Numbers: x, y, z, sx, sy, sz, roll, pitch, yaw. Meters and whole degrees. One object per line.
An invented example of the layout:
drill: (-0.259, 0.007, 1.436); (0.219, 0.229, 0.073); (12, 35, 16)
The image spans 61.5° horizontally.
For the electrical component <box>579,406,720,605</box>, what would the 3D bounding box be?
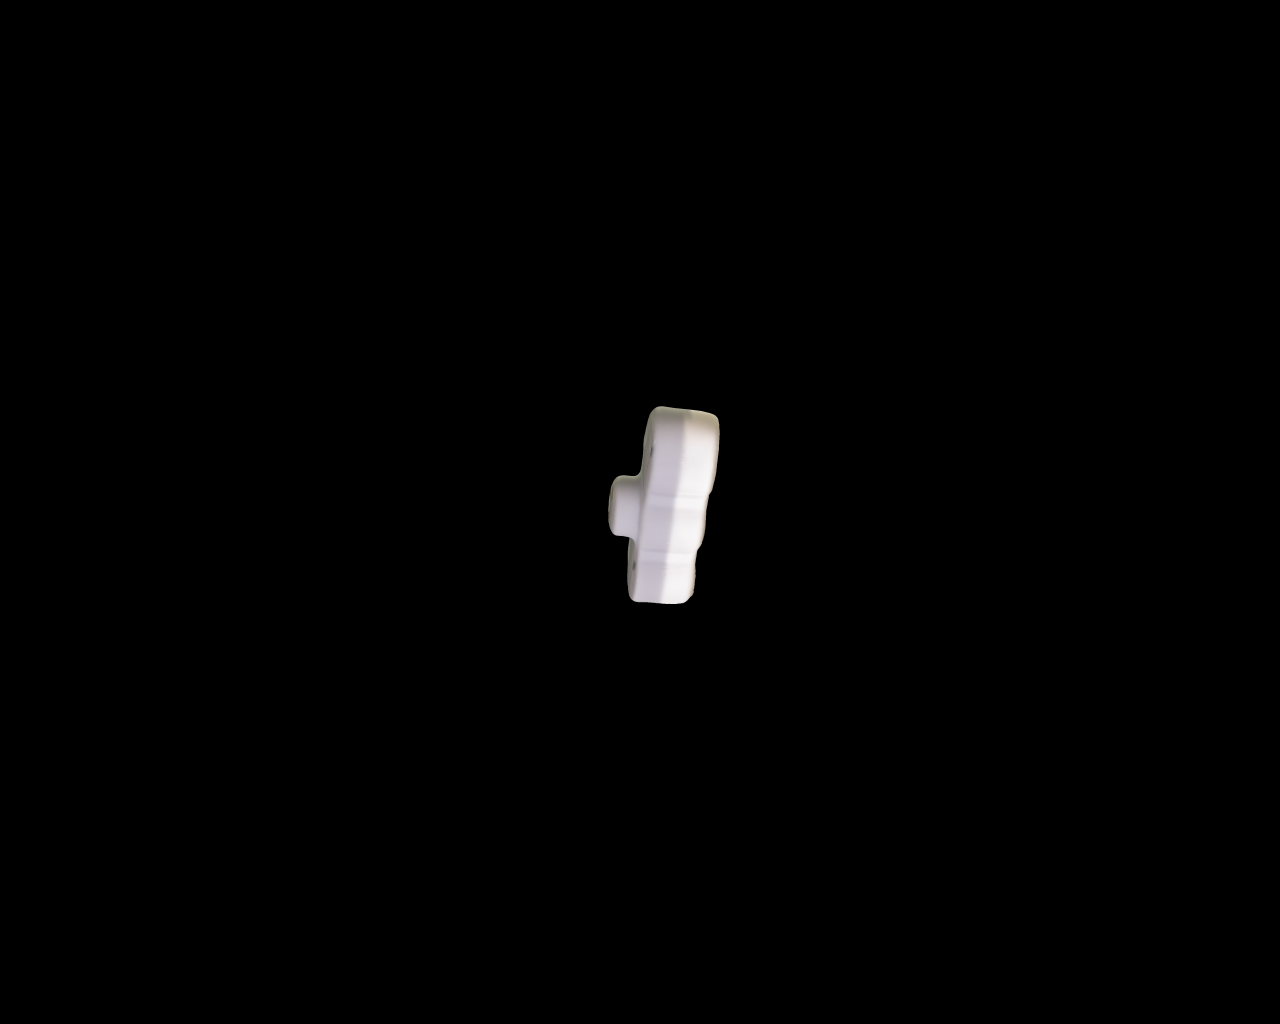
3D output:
electrical component: (0.001, -0.003, 0.650); (0.074, 0.138, 0.052); (5, 40, -4)
